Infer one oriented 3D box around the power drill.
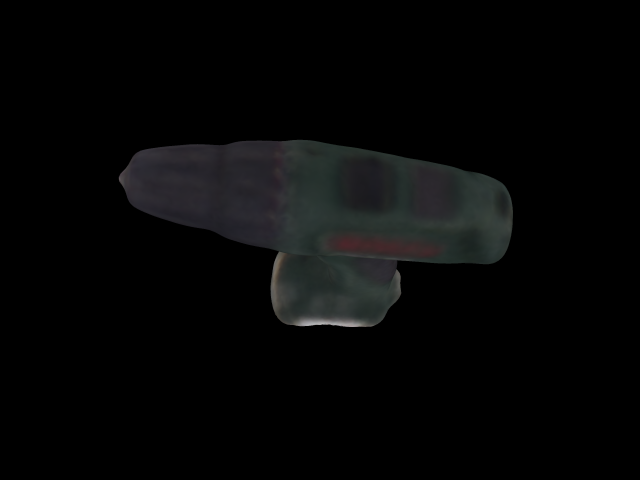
[{"bbox_3d":[0.004,0.001,0.400,0.229,0.208,0.075,0,69,0],"label":"power drill"}]
